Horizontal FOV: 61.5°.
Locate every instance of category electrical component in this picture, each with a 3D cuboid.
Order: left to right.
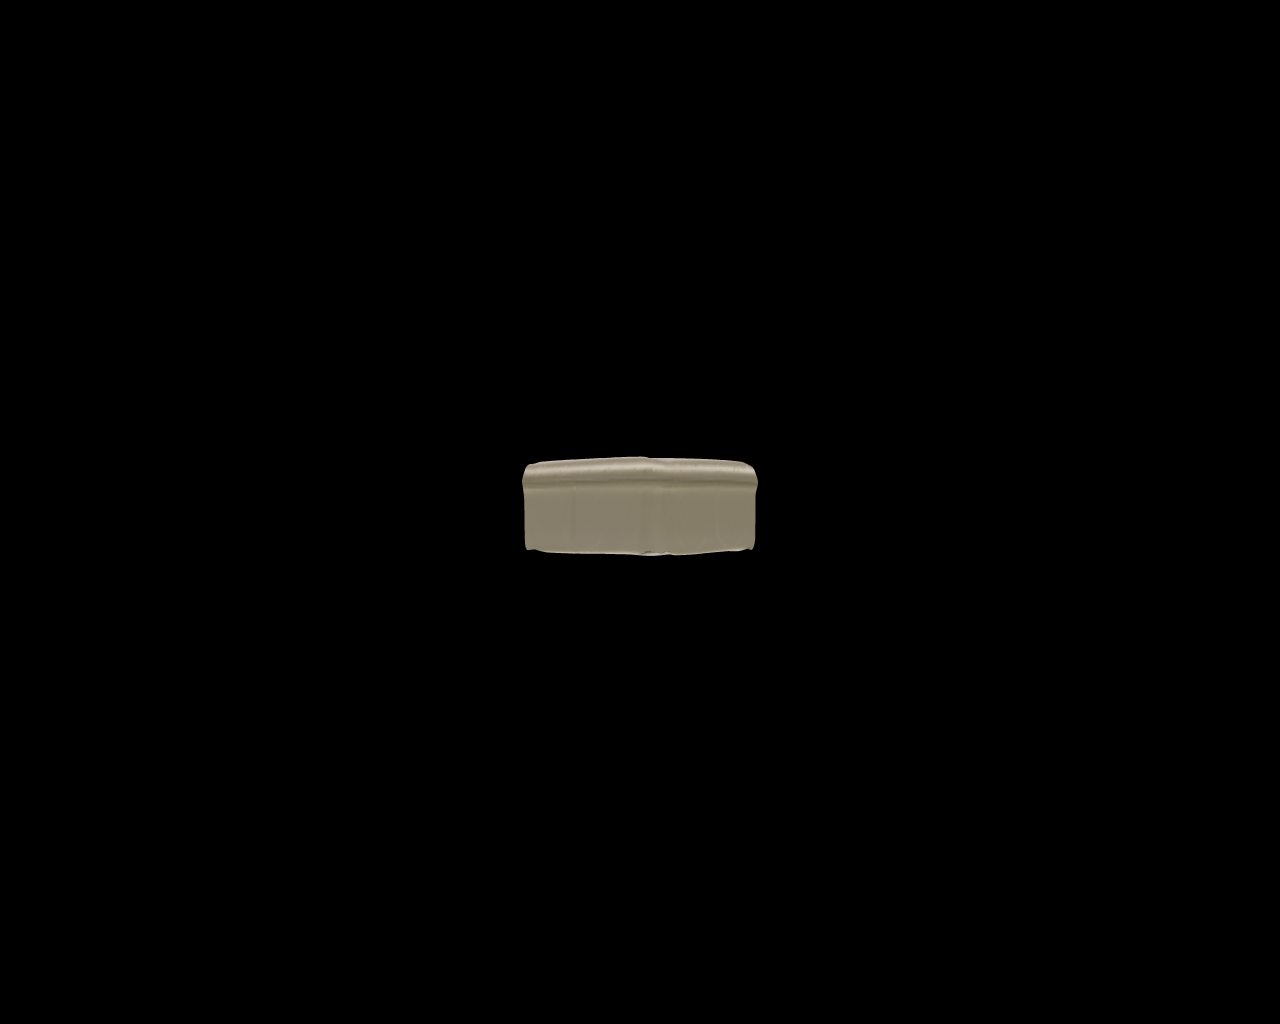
[{"bbox_3d":[0.001,-0.003,0.650,0.109,0.056,0.109,0,0,37],"label":"electrical component"}]
